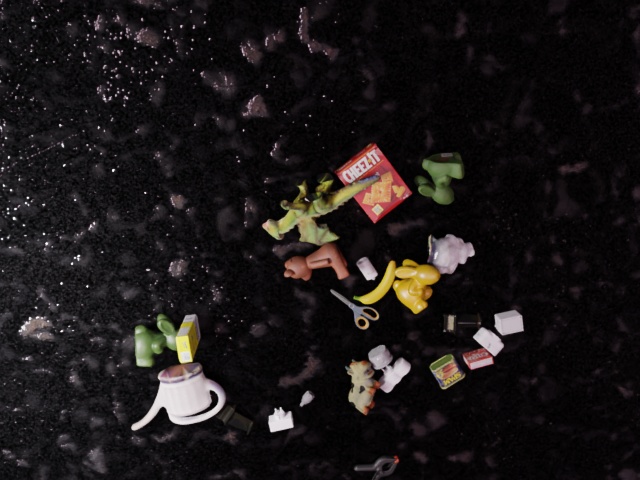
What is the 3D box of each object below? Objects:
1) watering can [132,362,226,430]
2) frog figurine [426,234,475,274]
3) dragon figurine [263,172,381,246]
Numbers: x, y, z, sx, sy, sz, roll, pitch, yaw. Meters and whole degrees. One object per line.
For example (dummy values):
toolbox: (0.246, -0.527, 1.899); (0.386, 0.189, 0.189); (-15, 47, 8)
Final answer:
watering can: (-0.509, 0.549, 1.800); (0.348, 0.105, 0.222); (-12, 102, -2)
frog figurine: (0.448, 0.049, 1.758); (0.159, 0.122, 0.138); (5, 84, 6)
dragon figurine: (0.005, -0.085, 1.699); (0.410, 0.125, 0.237); (-8, 132, 4)
